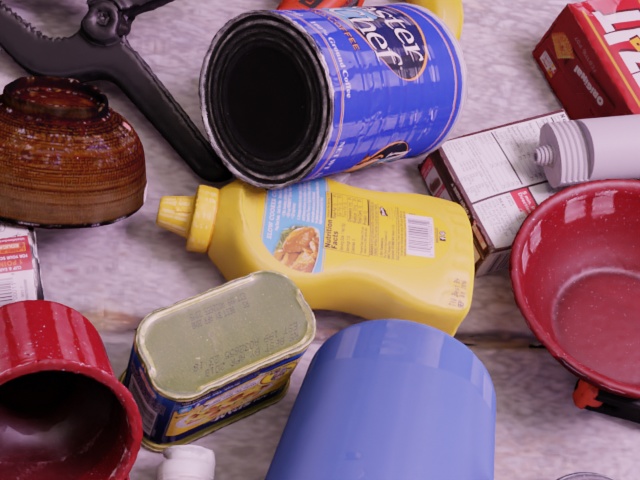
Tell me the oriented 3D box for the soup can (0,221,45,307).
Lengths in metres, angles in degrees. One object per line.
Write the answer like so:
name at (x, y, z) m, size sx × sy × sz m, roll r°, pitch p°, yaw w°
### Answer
soup can at (-0.206, 0.026, 0.581) m, size 0.102 × 0.069 × 0.068 m, roll -7°, pitch 65°, yaw -20°

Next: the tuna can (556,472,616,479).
tuna can at (0.155, 0.180, 0.620) m, size 0.086 × 0.034 × 0.086 m, roll 6°, pitch 62°, yaw -12°

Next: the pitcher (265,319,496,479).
pitcher at (0.033, 0.154, 0.510) m, size 0.149 × 0.145 × 0.242 m, roll 40°, pitch 36°, yaw -16°

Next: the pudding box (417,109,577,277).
pudding box at (0.136, -0.034, 0.725) m, size 0.113 × 0.039 × 0.090 m, roll -15°, pitch 67°, yaw -24°

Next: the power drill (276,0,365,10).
power drill at (-0.070, -0.198, 0.743) m, size 0.188 × 0.057 × 0.184 m, roll 41°, pitch 63°, yaw 7°

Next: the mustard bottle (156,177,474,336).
mustard bottle at (-0.004, 0.001, 0.654) m, size 0.191 × 0.058 × 0.096 m, roll 12°, pitch 49°, yaw -9°

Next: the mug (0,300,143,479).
mug at (-0.138, 0.090, 0.550) m, size 0.093 × 0.082 × 0.117 m, roll -40°, pitch 121°, yaw 0°

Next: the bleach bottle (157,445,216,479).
bleach bottle at (-0.063, 0.225, 0.520) m, size 0.102 × 0.068 × 0.251 m, roll 9°, pitch 58°, yaw -15°

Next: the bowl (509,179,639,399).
bowl at (0.193, 0.040, 0.659) m, size 0.162 × 0.055 × 0.162 m, roll 1°, pitch 53°, yaw -1°

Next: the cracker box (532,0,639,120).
cracker box at (0.293, -0.116, 0.791) m, size 0.213 × 0.072 × 0.164 m, roll -17°, pitch 68°, yaw -22°

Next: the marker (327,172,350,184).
marker at (-0.032, -0.074, 0.710) m, size 0.121 × 0.020 × 0.020 m, roll 40°, pitch 60°, yaw 7°

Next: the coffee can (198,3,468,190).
coffee can at (0.011, -0.092, 0.656) m, size 0.140 × 0.103 × 0.103 m, roll -17°, pitch 66°, yaw -49°

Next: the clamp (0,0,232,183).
clamp at (-0.132, -0.129, 0.683) m, size 0.210 × 0.036 × 0.164 m, roll 8°, pitch 91°, yaw 3°

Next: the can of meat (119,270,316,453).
can of meat at (-0.058, 0.066, 0.591) m, size 0.102 × 0.084 × 0.057 m, roll -22°, pitch 71°, yaw -24°

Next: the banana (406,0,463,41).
banana at (0.052, -0.206, 0.793) m, size 0.069 × 0.037 × 0.198 m, roll -23°, pitch 71°, yaw -25°

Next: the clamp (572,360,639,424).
clamp at (0.240, 0.067, 0.701) m, size 0.171 × 0.039 × 0.120 m, roll -6°, pitch 54°, yaw -16°
